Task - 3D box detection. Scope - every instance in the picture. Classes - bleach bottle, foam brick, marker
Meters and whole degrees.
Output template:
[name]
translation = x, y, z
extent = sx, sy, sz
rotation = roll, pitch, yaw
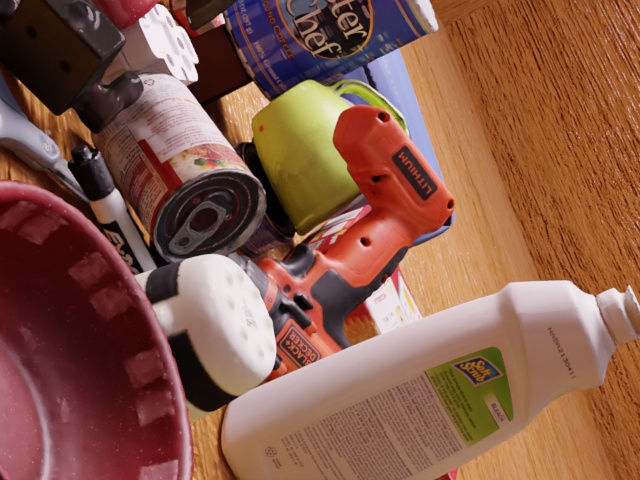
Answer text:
[bleach bottle]
translation = 0.072, 0.095, 0.629
extent = 0.102, 0.251, 0.068
rotation = 59, 17, -23
[foam brick]
translation = -0.079, -0.146, 0.869
extent = 0.051, 0.053, 0.078
rotation = 63, 15, -10
[marker]
translation = -0.105, 0.001, 0.586
extent = 0.020, 0.020, 0.121
rotation = -87, 158, -59

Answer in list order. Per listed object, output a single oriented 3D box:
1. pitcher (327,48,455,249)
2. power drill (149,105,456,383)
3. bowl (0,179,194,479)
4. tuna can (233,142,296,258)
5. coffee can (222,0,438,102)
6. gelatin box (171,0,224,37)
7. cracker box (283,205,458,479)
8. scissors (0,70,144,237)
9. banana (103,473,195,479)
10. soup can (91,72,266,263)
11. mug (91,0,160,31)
[pitcher]
translation = 0.054, -0.109, 1.119
extent = 0.149, 0.145, 0.243
rotation = -32, 101, -59
[power drill]
translation = -0.005, 0.001, 0.706
extent = 0.057, 0.187, 0.184
rotation = 10, -34, 54
[bowl]
translation = -0.115, 0.060, 0.426
extent = 0.162, 0.055, 0.162
rotation = 57, 17, -29
[tuna can]
translation = -0.052, -0.032, 0.823
extent = 0.086, 0.034, 0.086
rotation = 57, 18, -30
[coffee can]
translation = 0.008, -0.180, 0.840
extent = 0.102, 0.140, 0.103
rotation = 56, 19, -30
[gelatin box]
translation = -0.100, -0.207, 0.935
extent = 0.073, 0.030, 0.089
rotation = 51, 21, -44
[cracker box]
translation = 0.045, 0.092, 0.895
extent = 0.213, 0.072, 0.164
rotation = 65, 16, -7
[scissors]
translation = -0.156, -0.066, 0.558
extent = 0.201, 0.016, 0.096
rotation = 34, 35, -63
[banana]
translation = -0.048, 0.181, 0.518
extent = 0.198, 0.037, 0.069
rotation = 62, 34, -10
[soup can]
translation = -0.084, -0.043, 0.615
extent = 0.102, 0.068, 0.068
rotation = 52, 5, 37
[mug]
translation = -0.148, -0.172, 0.632
extent = 0.117, 0.093, 0.081
rotation = 26, -29, 47
